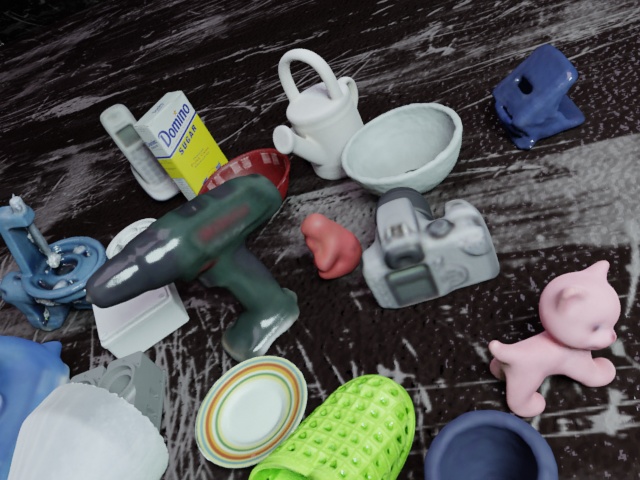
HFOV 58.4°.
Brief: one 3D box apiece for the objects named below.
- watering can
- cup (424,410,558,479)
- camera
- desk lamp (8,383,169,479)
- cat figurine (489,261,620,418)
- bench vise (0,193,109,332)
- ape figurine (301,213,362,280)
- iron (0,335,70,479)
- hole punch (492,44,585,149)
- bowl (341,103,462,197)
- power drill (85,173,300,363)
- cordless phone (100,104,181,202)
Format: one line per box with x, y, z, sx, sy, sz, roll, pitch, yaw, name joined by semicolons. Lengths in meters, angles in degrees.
-0.001;-0.187;0.842;0.100;0.195;0.173;-8;43;25;watering can
0.132;0.198;0.416;0.091;0.095;0.117;-14;41;19;cup
0.113;-0.012;0.654;0.143;0.101;0.136;-19;40;14;camera
-0.185;0.252;0.457;0.117;0.214;0.203;-9;43;24;desk lamp
0.201;0.077;0.488;0.128;0.118;0.067;-27;38;3;cat figurine
-0.411;0.043;0.824;0.207;0.220;0.121;-26;39;5;bench vise
0.007;0.003;0.712;0.076;0.092;0.078;-9;43;24;ape figurine
-0.406;0.216;0.693;0.118;0.142;0.258;-22;39;9;iron
0.281;-0.190;0.753;0.101;0.091;0.108;-21;39;10;hole punch
0.118;-0.109;0.779;0.167;0.075;0.167;-17;40;15;bowl
-0.116;0.043;0.649;0.075;0.209;0.230;21;60;44;power drill
-0.282;-0.174;1.010;0.148;0.185;0.093;-38;39;-10;cordless phone
